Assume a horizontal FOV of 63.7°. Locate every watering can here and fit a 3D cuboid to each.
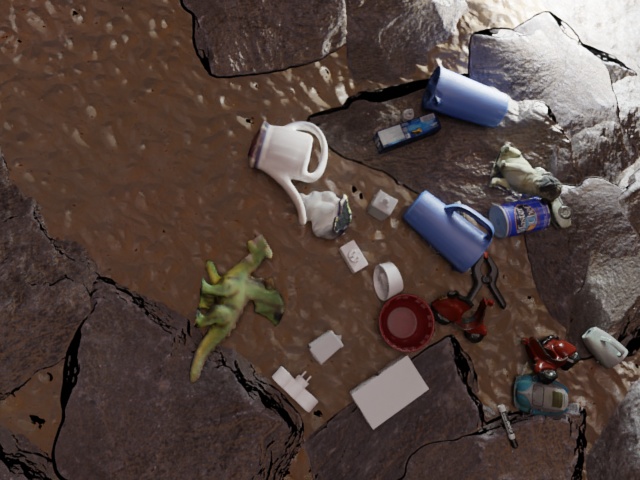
[{"bbox_3d":[-0.098,-0.213,1.465,0.224,0.102,0.355,14,59,-4],"label":"watering can"}]

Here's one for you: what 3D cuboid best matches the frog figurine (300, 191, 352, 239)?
[{"bbox_3d":[0.005,-0.075,1.485,0.160,0.122,0.138,8,87,31],"label":"frog figurine"}]

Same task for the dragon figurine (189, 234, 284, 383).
[{"bbox_3d":[-0.214,0.184,1.401,0.242,0.122,0.411,7,87,-14],"label":"dragon figurine"}]
